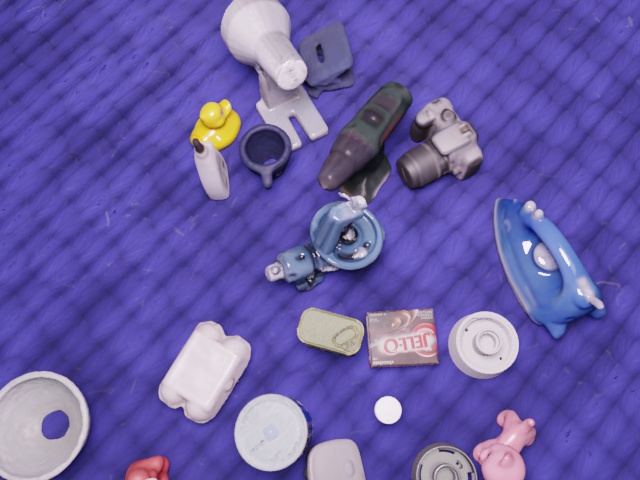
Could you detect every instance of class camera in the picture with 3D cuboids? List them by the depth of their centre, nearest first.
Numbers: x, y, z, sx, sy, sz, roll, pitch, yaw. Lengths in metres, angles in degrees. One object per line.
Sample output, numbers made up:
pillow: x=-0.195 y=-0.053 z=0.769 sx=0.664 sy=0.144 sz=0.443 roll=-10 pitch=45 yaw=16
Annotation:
camera: x=0.198 y=-0.164 z=1.008 sx=0.137 sy=0.101 sz=0.143 roll=-29 pitch=74 yaw=-6

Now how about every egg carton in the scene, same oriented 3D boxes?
egg carton: x=-0.184 y=0.213 z=0.927 sx=0.107 sy=0.069 sz=0.150 roll=27 pitch=76 yaw=10

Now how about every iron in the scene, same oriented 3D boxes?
iron: x=0.364 y=0.020 z=0.923 sx=0.118 sy=0.141 sz=0.258 roll=-25 pitch=73 yaw=-5

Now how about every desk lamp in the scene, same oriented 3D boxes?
desk lamp: x=-0.073 y=-0.294 z=1.002 sx=0.118 sy=0.213 sz=0.203 roll=-30 pitch=74 yaw=-6

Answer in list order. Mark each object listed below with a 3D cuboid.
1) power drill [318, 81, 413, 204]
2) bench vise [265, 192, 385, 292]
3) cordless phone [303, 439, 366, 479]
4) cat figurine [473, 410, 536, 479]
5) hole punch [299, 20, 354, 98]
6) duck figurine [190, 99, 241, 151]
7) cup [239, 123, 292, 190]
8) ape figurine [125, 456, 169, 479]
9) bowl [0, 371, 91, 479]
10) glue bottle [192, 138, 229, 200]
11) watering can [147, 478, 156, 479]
power drill: x=0.073 y=-0.141 z=0.951 sx=0.075 sy=0.208 sz=0.230 roll=30 pitch=77 yaw=11
bench vise: x=0.017 y=0.011 z=0.901 sx=0.207 sy=0.220 sz=0.121 roll=-44 pitch=76 yaw=-10
cordless phone: x=0.022 y=0.363 z=0.811 sx=0.094 sy=0.185 sz=0.147 roll=-12 pitch=73 yaw=-1
cat figurine: x=0.279 y=0.317 z=0.848 sx=0.067 sy=0.118 sz=0.128 roll=36 pitch=78 yaw=13
hole punch: x=0.010 y=-0.340 z=1.076 sx=0.101 sy=0.091 sz=0.108 roll=-13 pitch=73 yaw=-1
duck figurine: x=-0.198 y=-0.215 z=1.050 sx=0.104 sy=0.086 sz=0.077 roll=-43 pitch=76 yaw=-10
cup: x=-0.090 y=-0.134 z=1.015 sx=0.091 sy=0.095 sz=0.118 roll=-7 pitch=73 yaw=1
ape figurine: x=-0.266 y=0.367 z=0.872 sx=0.076 sy=0.092 sz=0.078 roll=30 pitch=77 yaw=11
bowl: x=-0.436 y=0.296 z=0.911 sx=0.167 sy=0.075 sz=0.167 roll=-1 pitch=73 yaw=3
glue bottle: x=-0.190 y=-0.132 z=0.978 sx=0.037 sy=0.173 sz=0.078 roll=-6 pitch=73 yaw=1
watering can: x=-0.221 y=0.428 z=0.798 sx=0.101 sy=0.194 sz=0.172 roll=-41 pitch=75 yaw=-9
